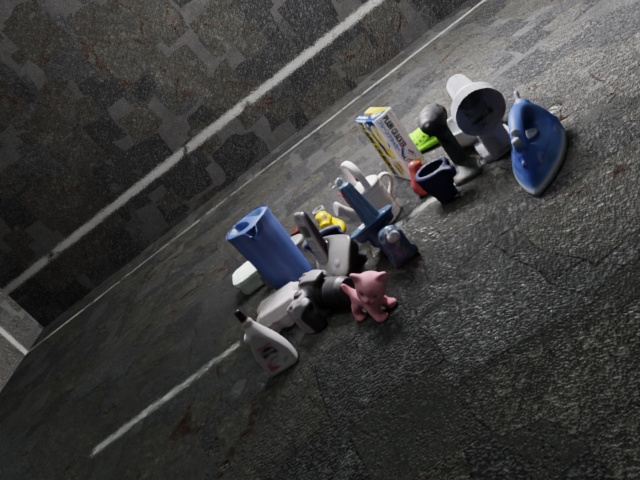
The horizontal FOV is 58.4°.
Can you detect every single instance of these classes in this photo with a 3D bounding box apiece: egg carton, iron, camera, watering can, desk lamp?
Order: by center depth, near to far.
[{"bbox_3d":[0.439,-0.214,1.215,0.118,0.142,0.258,-24,24,35],"label":"iron"},{"bbox_3d":[0.009,0.124,1.286,0.136,0.101,0.143,-13,32,50],"label":"camera"},{"bbox_3d":[0.385,-0.297,1.383,0.118,0.214,0.203,-33,20,14],"label":"desk lamp"},{"bbox_3d":[-0.088,0.168,1.405,0.150,0.069,0.107,-35,20,10],"label":"egg carton"},{"bbox_3d":[0.113,-0.121,1.500,0.100,0.194,0.173,-9,35,54],"label":"watering can"}]

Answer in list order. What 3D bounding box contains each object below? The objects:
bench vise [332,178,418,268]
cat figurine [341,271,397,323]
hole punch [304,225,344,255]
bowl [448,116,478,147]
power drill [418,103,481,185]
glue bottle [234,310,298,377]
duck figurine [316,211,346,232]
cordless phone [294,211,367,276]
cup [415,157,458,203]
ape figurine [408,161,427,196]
[{"bbox_3d":[0.126,-0.053,1.291,0.122,0.220,0.206,-46,21,-20],"label":"bench vise"},{"bbox_3d":[0.093,0.104,1.156,0.127,0.118,0.067,-10,34,53],"label":"cat figurine"},{"bbox_3d":[0.014,0.003,1.557,0.108,0.091,0.101,-35,20,11],"label":"hole punch"},{"bbox_3d":[0.410,-0.303,1.559,0.167,0.075,0.167,-33,20,14],"label":"bowl"},{"bbox_3d":[0.310,-0.244,1.404,0.075,0.209,0.229,-30,21,22],"label":"power drill"},{"bbox_3d":[-0.125,0.212,1.218,0.078,0.173,0.037,-35,20,9],"label":"glue bottle"},{"bbox_3d":[0.022,-0.048,1.661,0.077,0.086,0.104,-32,21,17],"label":"duck figurine"},{"bbox_3d":[0.013,0.005,1.413,0.094,0.185,0.147,-50,23,-28],"label":"cordless phone"},{"bbox_3d":[0.296,-0.138,1.367,0.092,0.095,0.117,-47,22,-23],"label":"cup"},{"bbox_3d":[0.264,-0.167,1.491,0.076,0.092,0.078,-33,21,15],"label":"ape figurine"}]
